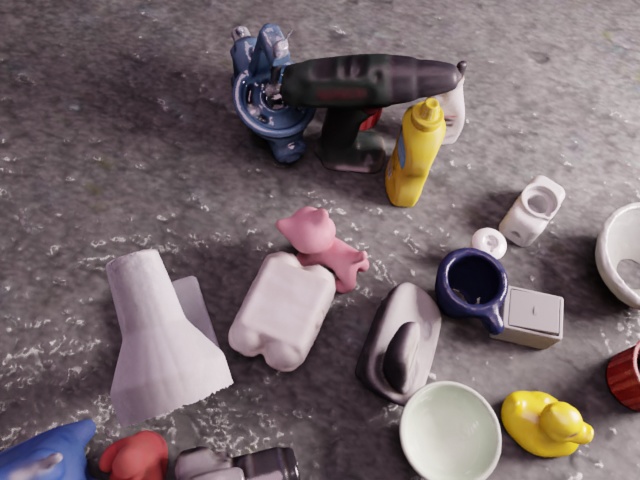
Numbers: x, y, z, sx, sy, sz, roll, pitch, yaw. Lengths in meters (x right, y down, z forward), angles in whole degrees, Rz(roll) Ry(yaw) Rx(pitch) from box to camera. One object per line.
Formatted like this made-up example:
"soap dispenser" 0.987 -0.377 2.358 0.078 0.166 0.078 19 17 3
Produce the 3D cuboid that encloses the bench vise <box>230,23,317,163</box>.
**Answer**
"bench vise" -0.088 -0.236 0.812 0.122 0.220 0.207 -40 73 -19

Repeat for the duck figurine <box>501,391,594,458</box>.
"duck figurine" 0.280 0.221 0.701 0.104 0.086 0.077 27 67 9

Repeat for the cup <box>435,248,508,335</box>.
"cup" 0.197 0.079 0.755 0.092 0.095 0.117 -22 69 -13

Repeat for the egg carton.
"egg carton" -0.046 0.092 0.747 0.107 0.069 0.150 21 66 6

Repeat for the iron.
"iron" -0.362 0.283 0.599 0.258 0.141 0.118 -23 69 -14

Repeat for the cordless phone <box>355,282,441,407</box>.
"cordless phone" 0.107 0.112 0.684 0.094 0.185 0.148 17 65 5

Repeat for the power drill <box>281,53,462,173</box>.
"power drill" 0.061 -0.181 0.803 0.229 0.208 0.075 4 65 -2

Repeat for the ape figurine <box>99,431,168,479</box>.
"ape figurine" -0.211 0.253 0.650 0.077 0.092 0.076 39 69 14

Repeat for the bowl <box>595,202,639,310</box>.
"bowl" 0.458 0.034 0.804 0.167 0.075 0.167 2 65 -3

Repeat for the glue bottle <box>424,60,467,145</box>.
"glue bottle" 0.184 -0.201 0.840 0.078 0.173 0.037 -6 66 -6

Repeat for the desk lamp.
"desk lamp" -0.178 0.112 0.650 0.118 0.213 0.203 -19 68 -12

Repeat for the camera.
"camera" -0.086 0.294 0.635 0.137 0.101 0.143 -12 67 -9

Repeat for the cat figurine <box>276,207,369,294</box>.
"cat figurine" 0.007 0.003 0.765 0.127 0.118 0.067 29 67 9
